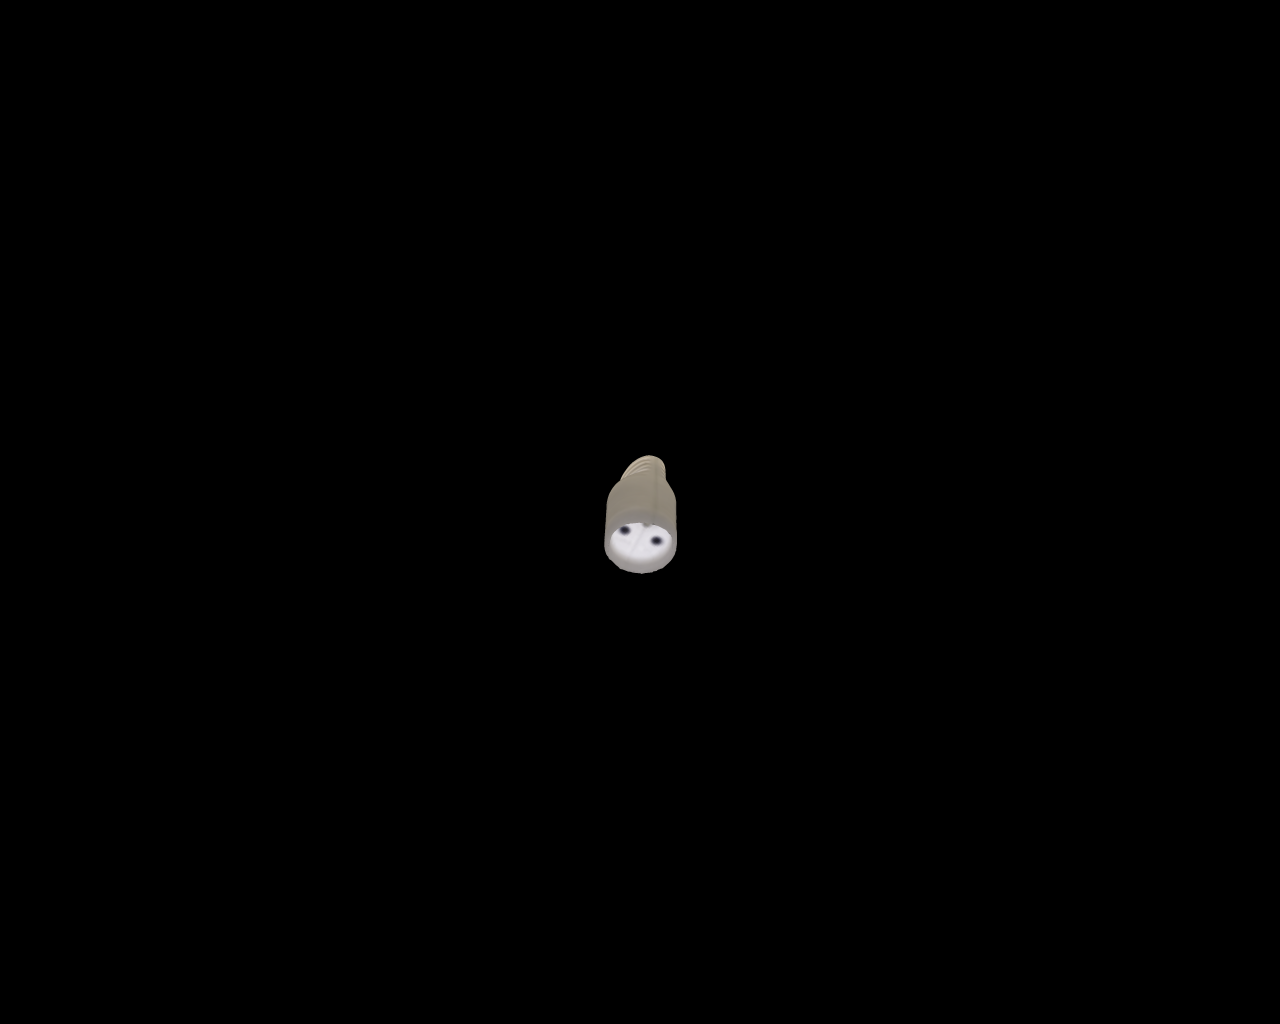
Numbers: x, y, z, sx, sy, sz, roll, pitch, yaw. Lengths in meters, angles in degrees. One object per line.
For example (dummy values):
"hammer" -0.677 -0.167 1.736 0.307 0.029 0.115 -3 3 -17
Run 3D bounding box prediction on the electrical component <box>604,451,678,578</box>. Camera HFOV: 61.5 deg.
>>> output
"electrical component" 0.001 -0.003 0.650 0.043 0.043 0.081 0 37 0
